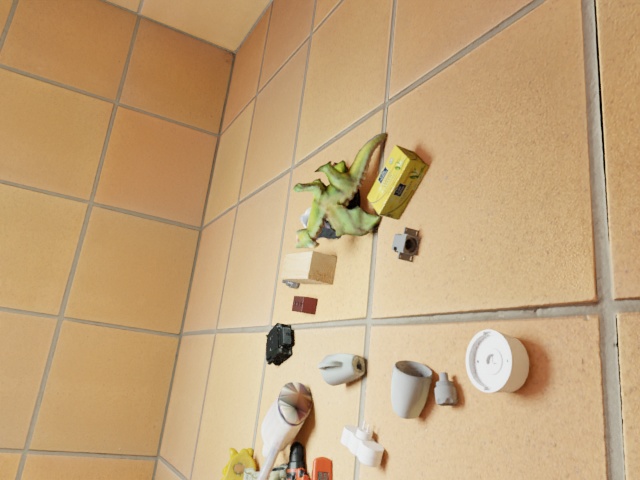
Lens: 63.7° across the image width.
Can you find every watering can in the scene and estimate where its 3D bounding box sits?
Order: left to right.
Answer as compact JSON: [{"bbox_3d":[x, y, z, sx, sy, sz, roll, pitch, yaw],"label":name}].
[{"bbox_3d":[-0.115,0.559,1.494,0.220,0.104,0.355,-61,7,27],"label":"watering can"}]

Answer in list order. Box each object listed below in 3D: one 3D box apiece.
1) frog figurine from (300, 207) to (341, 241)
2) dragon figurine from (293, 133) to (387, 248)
[{"bbox_3d":[0.005,-0.084,1.659,0.136,0.120,0.163,-19,43,21],"label":"frog figurine"},{"bbox_3d":[0.081,-0.118,1.478,0.410,0.121,0.245,-34,74,1],"label":"dragon figurine"}]
